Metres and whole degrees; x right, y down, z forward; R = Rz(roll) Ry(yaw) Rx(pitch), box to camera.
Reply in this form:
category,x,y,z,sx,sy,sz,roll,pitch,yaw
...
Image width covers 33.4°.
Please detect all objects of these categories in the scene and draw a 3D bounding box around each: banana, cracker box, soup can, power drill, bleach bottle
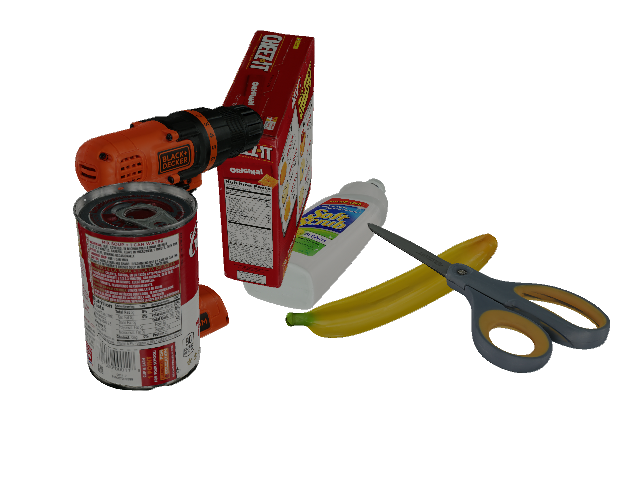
category,x,y,z,sx,sy,sz,roll,pitch,yaw
banana,0.070,0.048,0.953,0.198,0.037,0.069,-24,-13,9
cracker box,-0.056,-0.083,1.111,0.072,0.164,0.214,9,-43,8
soup can,-0.103,0.026,0.609,0.068,0.102,0.068,1,25,-1
power drill,-0.115,-0.012,0.869,0.057,0.188,0.184,17,26,38
bleach bottle,0.008,-0.011,1.322,0.103,0.068,0.250,14,36,24

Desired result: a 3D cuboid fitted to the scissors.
category,x,y,z,sx,sy,sz,roll,pitch,yaw
scissors,0.092,0.037,0.717,0.202,0.016,0.096,19,37,30
